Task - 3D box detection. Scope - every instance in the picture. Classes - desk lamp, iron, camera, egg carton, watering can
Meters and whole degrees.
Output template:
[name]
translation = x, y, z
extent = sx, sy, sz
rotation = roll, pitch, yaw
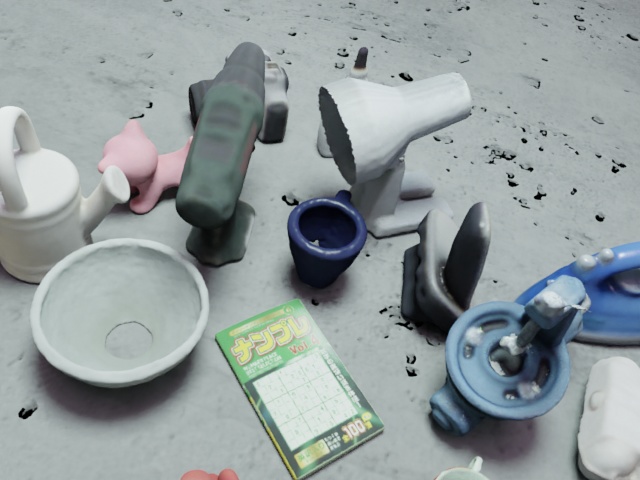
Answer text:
[desk lamp]
translation = 0.091, -0.111, 0.719
extent = 0.204, 0.213, 0.117
rotation = -11, 54, -21
[iron]
translation = 0.368, 0.047, 0.697
extent = 0.259, 0.141, 0.118
rotation = -2, 51, -14
[camera]
translation = -0.122, -0.220, 0.837
extent = 0.137, 0.101, 0.143
rotation = -9, 53, -20
[egg carton]
translation = 0.332, 0.199, 0.609
extent = 0.107, 0.069, 0.150
rotation = 25, 50, 8
[watering can]
translation = -0.293, -0.052, 0.596
extent = 0.173, 0.194, 0.100
rotation = -17, 56, -25

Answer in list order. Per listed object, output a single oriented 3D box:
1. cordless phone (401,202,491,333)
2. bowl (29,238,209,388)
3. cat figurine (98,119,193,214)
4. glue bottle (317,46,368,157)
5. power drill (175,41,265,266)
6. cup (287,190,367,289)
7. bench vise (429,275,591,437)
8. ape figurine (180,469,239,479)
[cordless phone]
translation = 0.160, 0.006, 0.655
extent = 0.094, 0.185, 0.147
rotation = 9, 49, -5
[bowl]
translation = -0.198, 0.083, 0.583
extent = 0.167, 0.075, 0.167
rotation = 6, 50, -7
[cat figurine]
translation = -0.208, -0.095, 0.702
extent = 0.128, 0.118, 0.067
rotation = -17, 56, -24
[glue bottle]
translation = 0.045, -0.193, 0.804
extent = 0.078, 0.173, 0.037
rotation = -8, 53, -18
[power drill]
translation = -0.108, -0.081, 0.653
extent = 0.075, 0.208, 0.229
rotation = 10, 49, -3
[cup]
translation = 0.006, 0.002, 0.684
extent = 0.091, 0.095, 0.118
rotation = 21, 49, 5
[bench vise]
translation = 0.208, 0.085, 0.577
extent = 0.121, 0.220, 0.208
rotation = 32, 51, 14
[ape figurine]
translation = -0.101, 0.221, 0.478
extent = 0.078, 0.092, 0.076
rotation = 0, 51, -12
